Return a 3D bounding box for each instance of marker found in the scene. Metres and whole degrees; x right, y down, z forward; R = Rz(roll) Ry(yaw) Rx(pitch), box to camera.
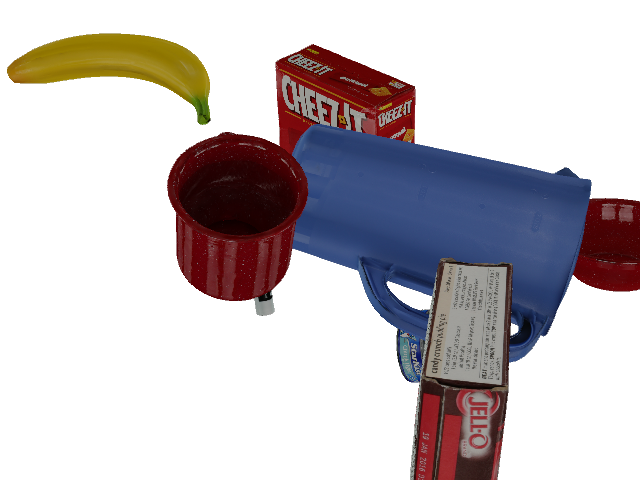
[{"bbox_3d":[-0.064,0.016,1.066,0.020,0.121,0.020,-7,15,2],"label":"marker"}]

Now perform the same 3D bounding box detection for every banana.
[{"bbox_3d":[-0.172,-0.149,0.914,0.198,0.069,0.037,13,-40,18],"label":"banana"}]

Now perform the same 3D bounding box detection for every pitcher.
[{"bbox_3d":[0.089,-0.007,0.878,0.243,0.145,0.149,16,18,9],"label":"pitcher"}]

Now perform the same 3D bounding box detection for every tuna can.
[{"bbox_3d":[0.118,0.123,1.241,0.034,0.086,0.086,-5,-2,25],"label":"tuna can"}]

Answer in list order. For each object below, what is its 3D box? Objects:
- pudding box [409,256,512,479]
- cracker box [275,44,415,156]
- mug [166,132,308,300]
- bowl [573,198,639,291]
[{"bbox_3d":[0.062,0.071,0.471,0.039,0.090,0.113,6,26,6],"label":"pudding box"},{"bbox_3d":[0.027,-0.098,1.241,0.072,0.214,0.164,-31,44,-34],"label":"cracker box"},{"bbox_3d":[-0.061,-0.021,0.740,0.093,0.117,0.081,-6,-36,-12],"label":"mug"},{"bbox_3d":[0.321,0.010,1.159,0.162,0.055,0.162,-2,27,1],"label":"bowl"}]
